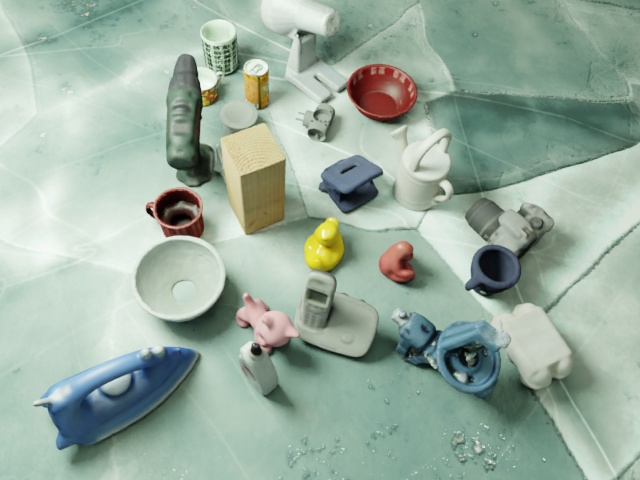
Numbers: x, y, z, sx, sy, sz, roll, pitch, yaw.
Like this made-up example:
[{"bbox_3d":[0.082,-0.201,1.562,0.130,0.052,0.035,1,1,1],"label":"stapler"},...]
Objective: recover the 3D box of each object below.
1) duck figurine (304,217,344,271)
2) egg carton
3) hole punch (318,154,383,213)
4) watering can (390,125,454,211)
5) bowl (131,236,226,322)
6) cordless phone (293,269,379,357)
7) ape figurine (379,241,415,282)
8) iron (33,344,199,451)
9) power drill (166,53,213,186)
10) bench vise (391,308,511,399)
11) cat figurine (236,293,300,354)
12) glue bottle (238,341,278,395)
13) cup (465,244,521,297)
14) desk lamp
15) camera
[{"bbox_3d":[0.010,0.004,1.101,0.077,0.086,0.104,19,61,6],"label":"duck figurine"},{"bbox_3d":[0.383,0.191,1.038,0.107,0.069,0.150,-21,65,-15],"label":"egg carton"},{"bbox_3d":[0.061,-0.127,1.175,0.109,0.091,0.101,-30,67,-19],"label":"hole punch"},{"bbox_3d":[0.203,-0.154,1.143,0.172,0.194,0.101,31,63,12],"label":"watering can"},{"bbox_3d":[-0.252,0.080,1.043,0.167,0.075,0.167,2,61,-4],"label":"bowl"},{"bbox_3d":[0.031,0.121,0.981,0.147,0.185,0.094,16,61,4],"label":"cordless phone"},{"bbox_3d":[0.154,0.034,1.093,0.076,0.092,0.078,9,61,1],"label":"ape figurine"},{"bbox_3d":[-0.321,0.222,0.921,0.259,0.141,0.118,-27,66,-18],"label":"iron"},{"bbox_3d":[-0.260,-0.216,1.130,0.075,0.208,0.229,-1,61,-5],"label":"power drill"},{"bbox_3d":[0.214,0.177,0.945,0.207,0.220,0.121,15,61,4],"label":"bench vise"},{"bbox_3d":[-0.093,0.143,0.997,0.067,0.118,0.127,-36,69,-21],"label":"cat figurine"},{"bbox_3d":[-0.103,0.199,0.934,0.037,0.173,0.078,-39,71,-22],"label":"glue bottle"},{"bbox_3d":[0.311,0.075,1.082,0.118,0.095,0.091,-31,68,-20],"label":"cup"},{"bbox_3d":[-0.028,-0.453,1.278,0.203,0.213,0.118,40,66,17],"label":"desk lamp"},{"bbox_3d":[0.371,-0.034,1.143,0.143,0.101,0.136,-35,69,-21],"label":"camera"}]
